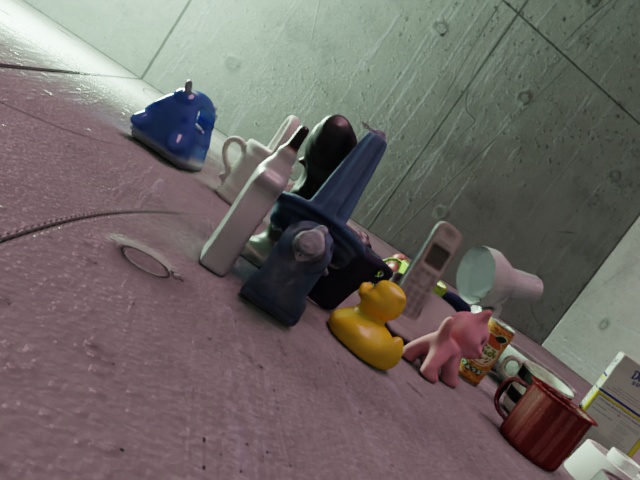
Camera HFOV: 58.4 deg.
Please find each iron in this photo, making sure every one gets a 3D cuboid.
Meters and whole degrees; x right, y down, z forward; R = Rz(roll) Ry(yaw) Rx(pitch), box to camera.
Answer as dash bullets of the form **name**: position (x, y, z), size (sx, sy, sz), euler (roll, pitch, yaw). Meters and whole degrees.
- **iron**: position (-0.242, -0.214, 1.071), size (0.118, 0.141, 0.258), euler (35, 6, 3)

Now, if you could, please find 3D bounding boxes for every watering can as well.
- **watering can**: position (-0.090, -0.137, 1.044), size (0.173, 0.194, 0.100), euler (30, 8, -36)

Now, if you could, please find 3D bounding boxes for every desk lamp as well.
- **desk lamp**: position (0.355, 0.138, 1.192), size (0.204, 0.213, 0.117), euler (31, 7, -27)

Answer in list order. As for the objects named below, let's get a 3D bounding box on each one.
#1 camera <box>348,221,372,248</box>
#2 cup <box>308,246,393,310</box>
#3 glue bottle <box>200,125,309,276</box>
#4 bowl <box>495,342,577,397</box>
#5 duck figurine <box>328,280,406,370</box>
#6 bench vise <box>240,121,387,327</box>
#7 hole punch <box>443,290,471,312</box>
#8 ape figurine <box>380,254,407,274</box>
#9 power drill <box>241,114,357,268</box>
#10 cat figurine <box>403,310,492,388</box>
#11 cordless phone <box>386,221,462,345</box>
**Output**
- **camera**: position (0.009, 0.003, 0.927), size (0.136, 0.101, 0.143), euler (35, 6, 6)
- **cup**: position (0.032, 0.047, 0.748), size (0.118, 0.095, 0.091), euler (31, 7, -28)
- **glue bottle**: position (-0.063, -0.045, 0.594), size (0.037, 0.173, 0.078), euler (33, 6, -11)
- **bowl**: position (0.395, 0.265, 1.091), size (0.167, 0.074, 0.167), euler (34, 6, -4)
- **duck figurine**: position (0.066, 0.089, 0.654), size (0.078, 0.086, 0.104), euler (29, 8, -40)
- **bench vise**: position (0.017, -0.020, 0.603), size (0.122, 0.219, 0.207), euler (32, 7, -20)
- **hole punch**: position (0.231, 0.133, 1.150), size (0.109, 0.091, 0.101), euler (33, 7, -16)
- **ape figurine**: position (0.151, 0.070, 1.205), size (0.078, 0.092, 0.076), euler (31, 7, -31)
- **power drill**: position (-0.021, -0.058, 0.742), size (0.075, 0.208, 0.230), euler (35, 6, 0)
- **cat figurine**: position (0.185, 0.135, 0.783), size (0.067, 0.117, 0.128), euler (39, 8, 38)
- **cordless phone**: position (0.174, 0.077, 0.851), size (0.148, 0.185, 0.094), euler (32, 7, -22)
